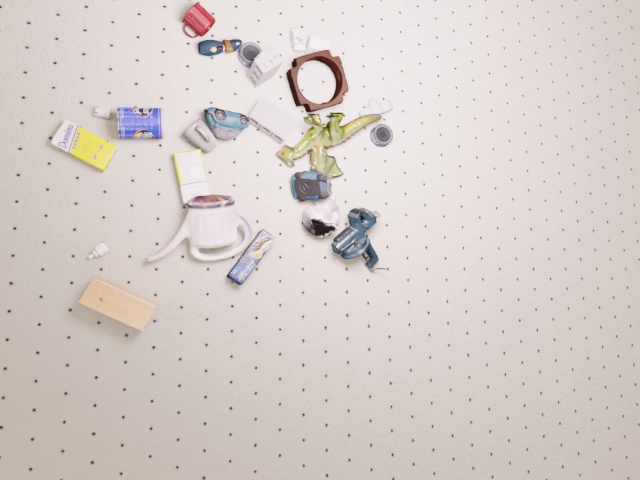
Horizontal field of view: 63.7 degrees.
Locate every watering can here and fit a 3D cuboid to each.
[{"bbox_3d":[-0.394,-0.035,1.686,0.348,0.105,0.222,-6,104,-20],"label":"watering can"}]

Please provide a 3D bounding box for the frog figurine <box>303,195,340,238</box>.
[{"bbox_3d":[0.006,-0.093,1.853,0.137,0.120,0.163,6,46,-9],"label":"frog figurine"}]

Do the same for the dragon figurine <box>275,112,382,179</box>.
[{"bbox_3d":[0.041,-0.346,1.896,0.411,0.123,0.240,-4,104,-15],"label":"dragon figurine"}]
